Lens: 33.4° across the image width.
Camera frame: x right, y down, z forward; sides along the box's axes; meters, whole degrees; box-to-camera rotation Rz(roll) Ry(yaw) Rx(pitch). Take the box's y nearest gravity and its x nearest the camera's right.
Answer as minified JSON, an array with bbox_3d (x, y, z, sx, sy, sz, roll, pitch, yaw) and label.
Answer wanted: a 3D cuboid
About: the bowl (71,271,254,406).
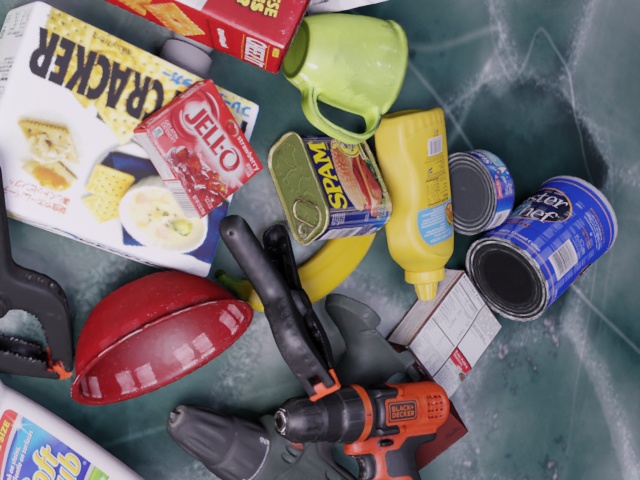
[{"bbox_3d":[-0.137,0.072,0.875,0.161,0.162,0.055,-15,66,-35],"label":"bowl"}]

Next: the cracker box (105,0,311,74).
[{"bbox_3d":[-0.097,-0.251,0.848,0.213,0.072,0.164,24,78,-2],"label":"cracker box"}]

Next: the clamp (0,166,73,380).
[{"bbox_3d":[-0.265,0.047,0.804,0.164,0.036,0.210,-30,131,-2],"label":"clamp"}]

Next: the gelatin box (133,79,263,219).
[{"bbox_3d":[-0.097,-0.073,0.859,0.073,0.030,0.089,-42,116,-27],"label":"gelatin box"}]

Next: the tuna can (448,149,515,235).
[{"bbox_3d":[0.159,-0.050,1.098,0.033,0.086,0.086,-14,102,-38],"label":"tuna can"}]

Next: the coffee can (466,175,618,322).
[{"bbox_3d":[0.238,0.007,1.143,0.140,0.103,0.103,-37,114,-34],"label":"coffee can"}]

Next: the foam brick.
[{"bbox_3d":[0.099,0.188,1.075,0.078,0.051,0.053,-39,119,7],"label":"foam brick"}]

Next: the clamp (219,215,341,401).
[{"bbox_3d":[-0.027,0.053,0.928,0.171,0.039,0.120,66,21,2],"label":"clamp"}]

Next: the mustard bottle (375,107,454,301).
[{"bbox_3d":[0.099,-0.033,1.070,0.096,0.058,0.191,-23,109,-57],"label":"mustard bottle"}]

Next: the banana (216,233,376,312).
[{"bbox_3d":[-0.004,0.020,1.015,0.197,0.037,0.069,-30,109,-31],"label":"banana"}]

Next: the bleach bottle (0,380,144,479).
[{"bbox_3d":[-0.235,0.185,0.844,0.250,0.068,0.102,43,72,-27],"label":"bleach bottle"}]

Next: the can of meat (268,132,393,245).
[{"bbox_3d":[0.010,-0.050,0.992,0.083,0.058,0.102,-6,68,-38],"label":"can of meat"}]

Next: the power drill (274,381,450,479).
[{"bbox_3d":[0.043,0.221,0.950,0.184,0.057,0.187,0,87,-34],"label":"power drill"}]

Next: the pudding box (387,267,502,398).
[{"bbox_3d":[0.131,0.099,1.119,0.113,0.039,0.090,-50,119,-25],"label":"pudding box"}]
